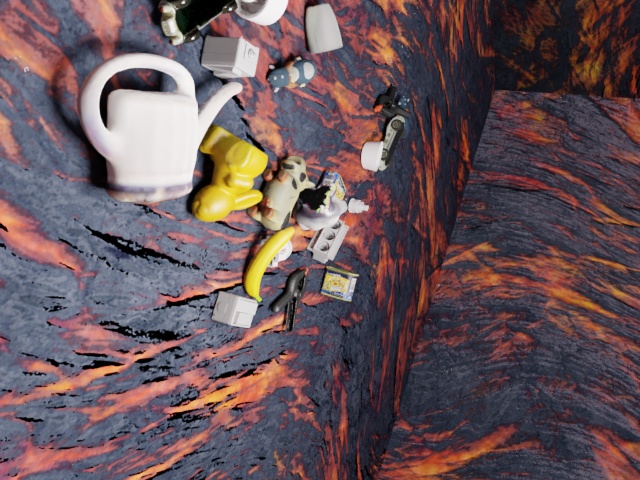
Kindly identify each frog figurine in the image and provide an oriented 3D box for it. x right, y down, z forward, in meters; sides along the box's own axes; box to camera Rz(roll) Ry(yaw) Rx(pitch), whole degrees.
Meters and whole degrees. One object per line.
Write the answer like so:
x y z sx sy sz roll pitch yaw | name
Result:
0.004 -0.067 1.340 0.125 0.137 0.156 63 -2 32 | frog figurine

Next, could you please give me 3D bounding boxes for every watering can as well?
-0.232 -0.172 0.820 0.350 0.104 0.222 -19 118 -61 | watering can
